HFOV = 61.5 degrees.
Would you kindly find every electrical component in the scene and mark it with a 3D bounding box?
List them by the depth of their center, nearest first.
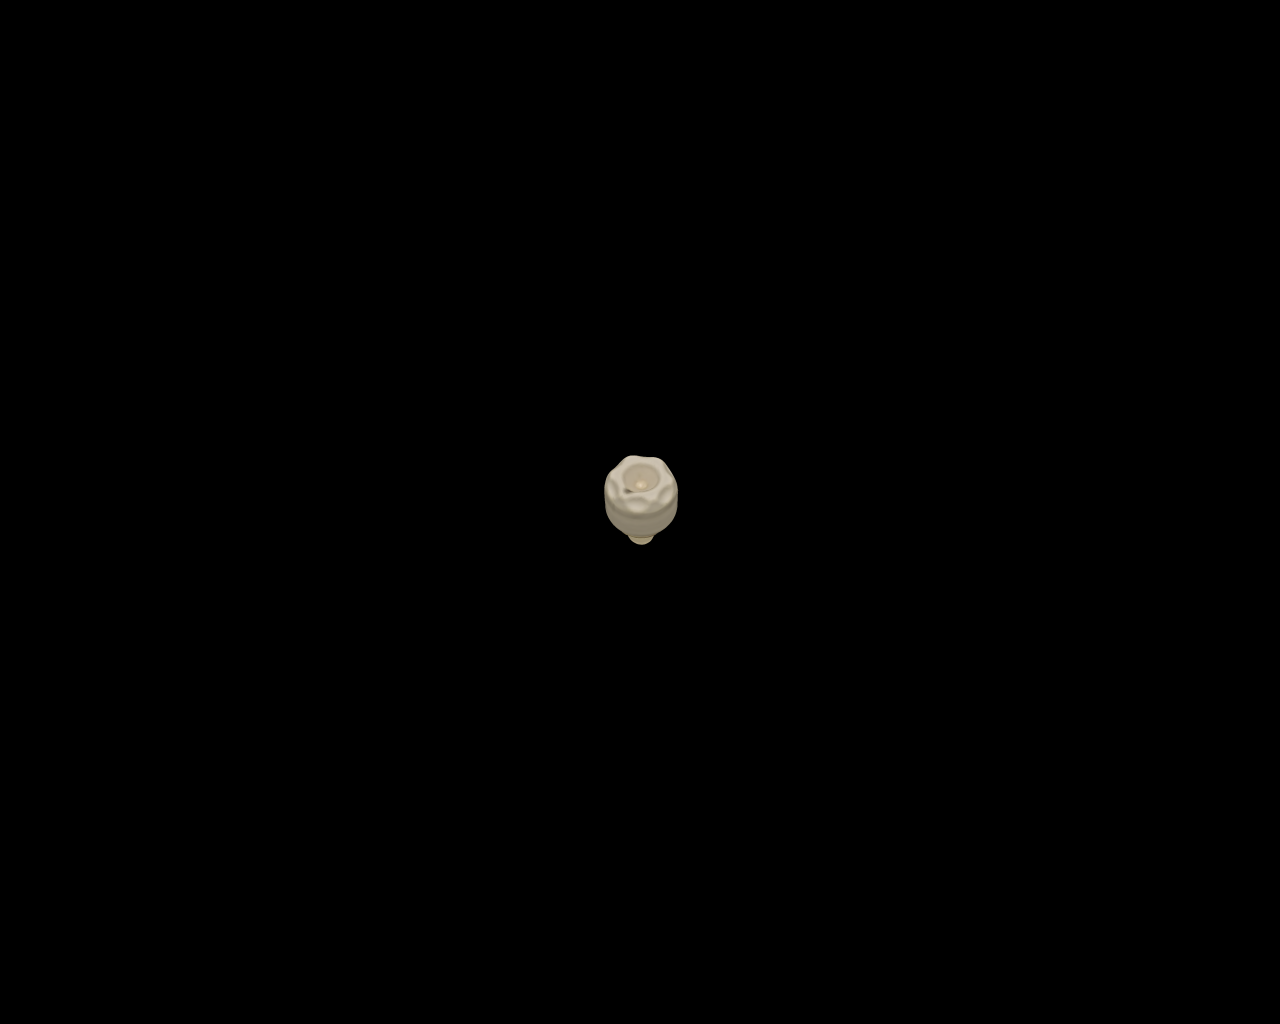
[{"bbox_3d":[0.001,-0.003,0.650,0.043,0.043,0.062,0,-37,0],"label":"electrical component"}]
